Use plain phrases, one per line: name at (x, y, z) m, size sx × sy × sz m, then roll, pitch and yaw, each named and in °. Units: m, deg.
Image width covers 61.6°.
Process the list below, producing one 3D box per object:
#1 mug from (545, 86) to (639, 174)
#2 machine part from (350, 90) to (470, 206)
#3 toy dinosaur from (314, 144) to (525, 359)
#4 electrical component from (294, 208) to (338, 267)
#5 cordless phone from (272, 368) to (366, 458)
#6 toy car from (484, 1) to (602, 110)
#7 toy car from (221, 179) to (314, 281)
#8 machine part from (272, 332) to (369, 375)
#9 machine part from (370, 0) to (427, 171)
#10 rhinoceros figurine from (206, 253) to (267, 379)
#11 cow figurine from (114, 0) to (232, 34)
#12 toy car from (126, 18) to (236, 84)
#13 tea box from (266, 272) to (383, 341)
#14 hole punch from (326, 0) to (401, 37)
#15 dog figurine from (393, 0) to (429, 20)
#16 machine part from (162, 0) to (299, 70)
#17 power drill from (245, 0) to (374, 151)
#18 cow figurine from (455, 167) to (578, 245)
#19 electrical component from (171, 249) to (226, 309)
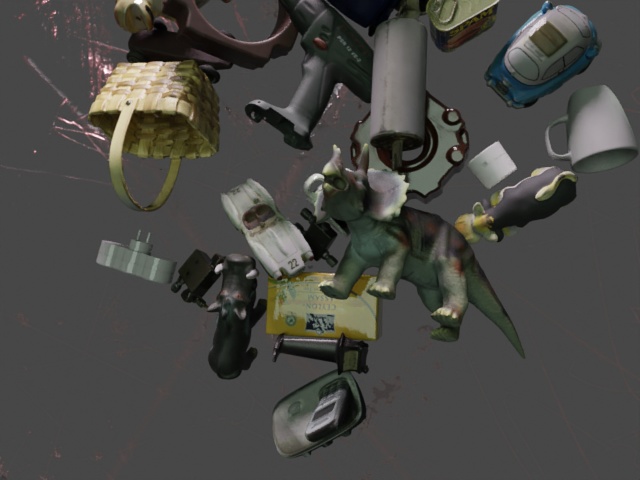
mug at (0.369, -0.153, 0.745) m, size 0.110 × 0.080 × 0.107 m, roll -8°, pitch 72°, yaw 18°
machine part at (0.132, -0.140, 0.807) m, size 0.180 × 0.056 × 0.179 m, roll -1°, pitch 85°, yaw 15°
toy dinosaur at (0.136, 0.018, 0.739) m, size 0.404 × 0.131 × 0.192 m, roll 26°, pitch 69°, yaw -25°
electrical component at (-0.002, -0.003, 0.829) m, size 0.094 × 0.021 × 0.063 m, roll 45°, pitch 134°, yaw 12°
cordless phone at (-0.011, 0.257, 0.744) m, size 0.147 × 0.184 × 0.088 m, roll -30°, pitch 84°, yaw 9°
toy car at (0.313, -0.266, 0.751) m, size 0.162 × 0.103 × 0.109 m, roll -38°, pitch 77°, yaw 6°
toy car at (-0.084, -0.018, 0.816) m, size 0.073 × 0.056 × 0.202 m, roll -32°, pitch 53°, yaw -11°
machine part at (0.001, 0.160, 0.770) m, size 0.139 × 0.084 × 0.039 m, roll 4°, pitch 51°, yaw 10°
machine part at (0.110, -0.215, 0.753) m, size 0.079 × 0.079 × 0.243 m, roll 0°, pitch 81°, yaw 13°
rhinoceros figurine at (-0.134, 0.114, 0.823) m, size 0.073 × 0.112 × 0.190 m, roll 12°, pitch 96°, yaw 16°
cow figurine at (-0.253, -0.407, 0.882) m, size 0.127 × 0.085 × 0.195 m, roll 41°, pitch 71°, yaw 19°
toy car at (-0.231, -0.318, 0.910) m, size 0.202 × 0.053 × 0.089 m, roll 15°, pitch 69°, yaw 13°
tea box at (0.008, 0.097, 0.811) m, size 0.170 × 0.068 × 0.098 m, roll 0°, pitch 86°, yaw 13°
hole punch at (0.061, -0.374, 0.757) m, size 0.116 × 0.092 × 0.142 m, roll 58°, pitch 138°, yaw 17°
dog figurine at (0.098, -0.432, 0.828) m, size 0.191 × 0.121 × 0.172 m, roll 25°, pitch 89°, yaw 28°
machine part at (-0.127, -0.381, 0.825) m, size 0.201 × 0.087 × 0.201 m, roll 14°, pitch 88°, yaw -26°
power drill at (-0.025, -0.253, 0.799) m, size 0.232 × 0.086 × 0.207 m, roll 36°, pitch 74°, yaw -12°
cow figurine at (0.270, -0.042, 0.745) m, size 0.167 × 0.098 × 0.068 m, roll -29°, pitch 86°, yaw 9°
electrical component at (-0.190, 0.063, 0.876) m, size 0.078 × 0.045 × 0.102 m, roll 38°, pitch 93°, yaw 42°
